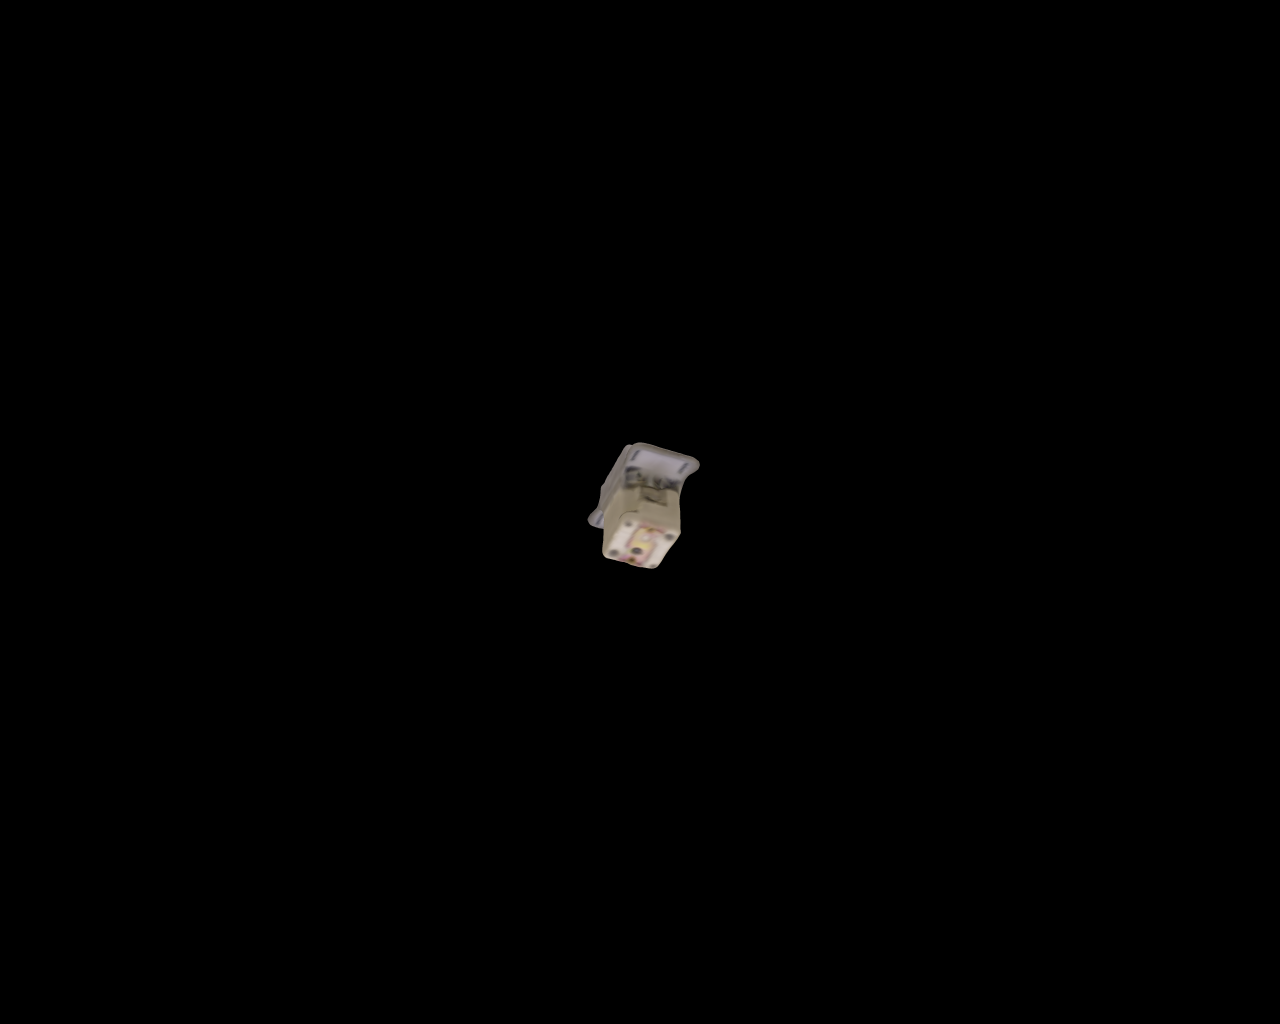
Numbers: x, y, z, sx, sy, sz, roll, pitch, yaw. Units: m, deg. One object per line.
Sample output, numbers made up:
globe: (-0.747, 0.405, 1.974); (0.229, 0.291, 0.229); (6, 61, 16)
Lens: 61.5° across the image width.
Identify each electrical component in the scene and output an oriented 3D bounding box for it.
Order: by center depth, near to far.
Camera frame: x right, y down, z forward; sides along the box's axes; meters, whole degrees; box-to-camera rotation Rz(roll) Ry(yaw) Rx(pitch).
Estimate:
electrical component: (0.001, -0.003, 0.650); (0.042, 0.064, 0.080); (14, -42, -16)
